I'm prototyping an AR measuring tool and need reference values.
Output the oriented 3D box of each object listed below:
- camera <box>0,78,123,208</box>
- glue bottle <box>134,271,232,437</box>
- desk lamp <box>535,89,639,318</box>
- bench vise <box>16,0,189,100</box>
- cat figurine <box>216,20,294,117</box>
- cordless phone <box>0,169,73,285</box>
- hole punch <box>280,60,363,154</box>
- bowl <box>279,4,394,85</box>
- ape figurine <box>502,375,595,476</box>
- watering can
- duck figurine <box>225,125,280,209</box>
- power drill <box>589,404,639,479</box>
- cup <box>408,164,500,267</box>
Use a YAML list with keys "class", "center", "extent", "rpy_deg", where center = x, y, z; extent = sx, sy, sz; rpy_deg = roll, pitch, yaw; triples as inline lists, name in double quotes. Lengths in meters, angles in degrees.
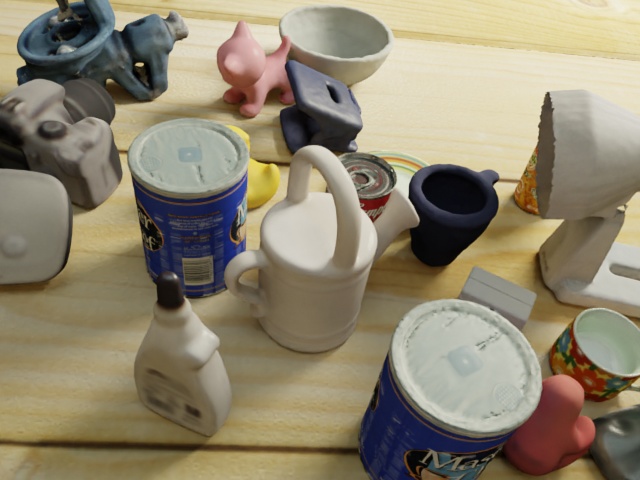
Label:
- class: "camera"
  center: [-0.279, -0.127, 0.635]
  extent: [0.143, 0.101, 0.137]
  rpy_deg: [21, 48, 10]
- class: "glue bottle"
  center: [-0.103, 0.081, 0.419]
  extent: [0.078, 0.173, 0.037]
  rpy_deg: [23, 48, 12]
- class: "desk lamp"
  center: [0.290, -0.037, 0.564]
  extent: [0.203, 0.213, 0.118]
  rpy_deg: [12, 47, 2]
- class: "bench vise"
  center: [-0.275, -0.277, 0.694]
  extent: [0.208, 0.220, 0.121]
  rpy_deg: [-30, 58, -31]
- class: "cat figurine"
  center: [-0.085, -0.230, 0.750]
  extent: [0.128, 0.118, 0.067]
  rpy_deg: [-31, 59, -32]
- class: "cordless phone"
  center: [-0.303, -0.046, 0.498]
  extent: [0.148, 0.185, 0.094]
  rpy_deg: [-1, 47, -9]
- class: "hole punch"
  center: [0.003, -0.172, 0.729]
  extent: [0.101, 0.091, 0.108]
  rpy_deg: [-5, 48, -13]
- class: "bowl"
  center: [0.021, -0.275, 0.838]
  extent: [0.167, 0.075, 0.167]
  rpy_deg: [5, 47, -5]
- class: "ape figurine"
  center: [0.185, 0.143, 0.464]
  extent: [0.077, 0.092, 0.076]
  rpy_deg: [38, 53, 25]
- class: "watering can"
  center: [0.003, 0.000, 0.497]
  extent: [0.100, 0.194, 0.173]
  rpy_deg: [36, 52, 23]
- class: "duck figurine"
  center: [-0.095, -0.086, 0.637]
  extent: [0.104, 0.086, 0.077]
  rpy_deg: [6, 47, -3]
- class: "power drill"
  center: [0.290, 0.116, 0.425]
  extent: [0.230, 0.208, 0.075]
  rpy_deg: [-12, 50, -19]
- class: "cup"
  center: [0.139, -0.024, 0.610]
  extent: [0.118, 0.095, 0.091]
  rpy_deg: [-29, 57, -30]
